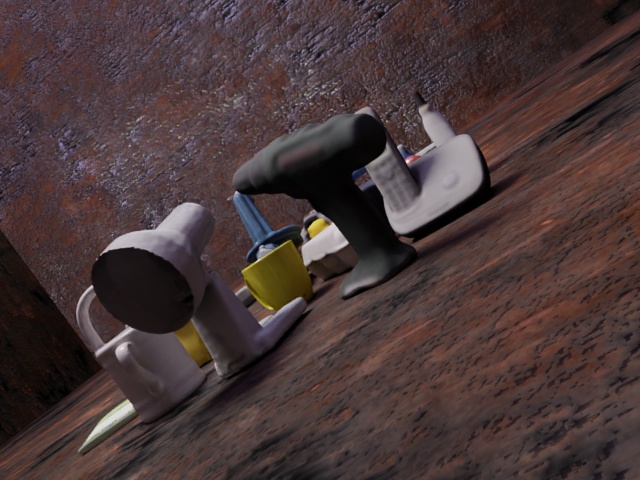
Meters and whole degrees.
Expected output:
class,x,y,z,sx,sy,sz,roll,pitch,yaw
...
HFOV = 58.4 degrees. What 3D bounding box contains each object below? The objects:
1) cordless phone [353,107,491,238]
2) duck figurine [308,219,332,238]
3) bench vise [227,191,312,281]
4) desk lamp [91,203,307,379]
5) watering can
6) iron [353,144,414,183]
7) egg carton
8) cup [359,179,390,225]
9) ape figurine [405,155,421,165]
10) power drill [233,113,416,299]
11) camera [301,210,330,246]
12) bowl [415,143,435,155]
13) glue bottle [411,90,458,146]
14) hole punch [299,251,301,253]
class,x,y,z,sx,sy,sz,roll,pitch,yaw
cordless phone,0.124,-0.109,0.750,0.147,0.185,0.094,-32,5,27
duck figurine,0.010,0.004,1.073,0.105,0.086,0.077,-36,4,-26
bench vise,-0.090,-0.008,1.059,0.121,0.220,0.207,-35,4,-12
desk lamp,-0.145,0.062,0.704,0.117,0.213,0.204,-32,4,27
watering can,-0.255,0.143,0.787,0.101,0.194,0.172,-37,5,-29
iron,0.124,-0.114,1.142,0.257,0.141,0.119,-32,5,32
egg carton,0.039,0.006,0.913,0.107,0.069,0.150,-37,5,-33
cup,0.107,-0.058,0.938,0.092,0.095,0.117,-35,4,-11
ape figurine,0.165,-0.093,0.900,0.076,0.092,0.078,-33,4,16
power drill,0.010,-0.040,0.681,0.229,0.208,0.076,-31,6,44
camera,0.026,-0.042,1.403,0.143,0.101,0.137,-33,4,20
bowl,0.221,-0.150,1.267,0.167,0.075,0.167,-34,4,3
glue bottle,0.198,-0.166,0.918,0.037,0.173,0.078,-34,4,12
hole punch,-0.088,0.053,1.268,0.101,0.091,0.108,-36,4,-18
